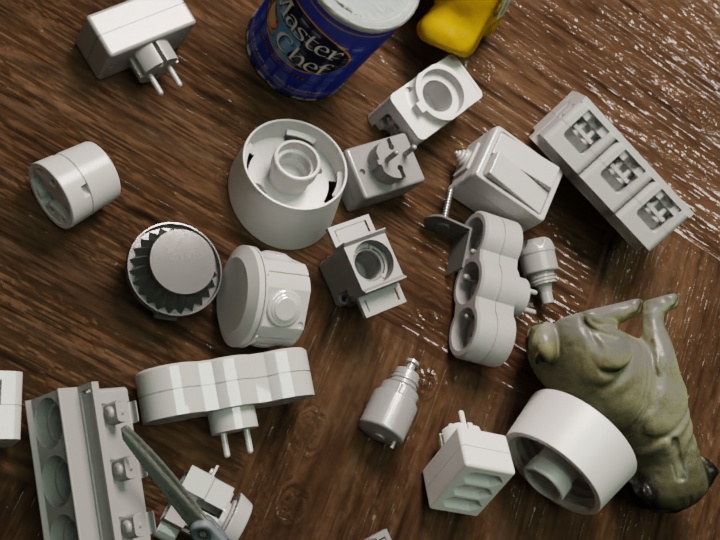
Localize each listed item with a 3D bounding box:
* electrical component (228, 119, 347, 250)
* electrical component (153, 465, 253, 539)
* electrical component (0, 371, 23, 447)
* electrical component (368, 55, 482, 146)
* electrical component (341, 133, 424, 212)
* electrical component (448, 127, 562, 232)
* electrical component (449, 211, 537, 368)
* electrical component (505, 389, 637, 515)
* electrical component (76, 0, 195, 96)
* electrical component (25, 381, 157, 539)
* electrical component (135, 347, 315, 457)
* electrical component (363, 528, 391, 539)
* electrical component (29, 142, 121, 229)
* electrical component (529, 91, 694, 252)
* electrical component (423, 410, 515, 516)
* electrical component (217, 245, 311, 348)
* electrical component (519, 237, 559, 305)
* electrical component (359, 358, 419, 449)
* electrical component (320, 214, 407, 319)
[{"bbox_3d":[-0.060,-0.075,0.909,0.099,0.064,0.099,9,59,-16],"label":"electrical component"},{"bbox_3d":[-0.114,0.180,0.802,0.055,0.048,0.066,30,63,-7],"label":"electrical component"},{"bbox_3d":[-0.282,0.100,0.739,0.089,0.050,0.055,5,73,-25],"label":"electrical component"},{"bbox_3d":[0.062,-0.152,0.984,0.089,0.056,0.050,-38,93,-30],"label":"electrical component"},{"bbox_3d":[0.023,-0.091,0.934,0.066,0.077,0.047,-20,84,-30],"label":"electrical component"},{"bbox_3d":[0.131,-0.086,0.995,0.096,0.061,0.061,33,63,-14],"label":"electrical component"},{"bbox_3d":[0.128,0.021,0.966,0.074,0.052,0.138,16,68,-22],"label":"electrical component"},{"bbox_3d":[0.173,0.161,0.917,0.108,0.108,0.060,48,66,-6],"label":"electrical component"},{"bbox_3d":[-0.174,-0.179,0.880,0.083,0.047,0.075,-31,90,-30],"label":"electrical component"},{"bbox_3d":[-0.190,0.146,0.762,0.063,0.079,0.121,2,73,-49],"label":"electrical component"},{"bbox_3d":[-0.100,0.106,0.827,0.138,0.052,0.073,-6,77,-27],"label":"electrical component"},{"bbox_3d":[-0.010,0.235,0.825,0.081,0.064,0.042,-20,85,-29],"label":"electrical component"},{"bbox_3d":[-0.217,-0.066,0.821,0.047,0.055,0.055,-35,92,-34],"label":"electrical component"},{"bbox_3d":[0.236,-0.093,1.029,0.062,0.089,0.150,-43,98,11],"label":"electrical component"},{"bbox_3d":[0.087,0.154,0.902,0.047,0.065,0.076,14,40,-22],"label":"electrical component"},{"bbox_3d":[-0.078,0.022,0.849,0.051,0.080,0.080,8,71,-29],"label":"electrical component"},{"bbox_3d":[0.169,0.002,1.003,0.035,0.035,0.061,-7,80,-28],"label":"electrical component"},{"bbox_3d":[0.029,0.109,0.897,0.040,0.040,0.078,34,63,-14],"label":"electrical component"},{"bbox_3d":[0.000,0.000,0.902,0.042,0.064,0.081,-20,84,-28],"label":"electrical component"}]
